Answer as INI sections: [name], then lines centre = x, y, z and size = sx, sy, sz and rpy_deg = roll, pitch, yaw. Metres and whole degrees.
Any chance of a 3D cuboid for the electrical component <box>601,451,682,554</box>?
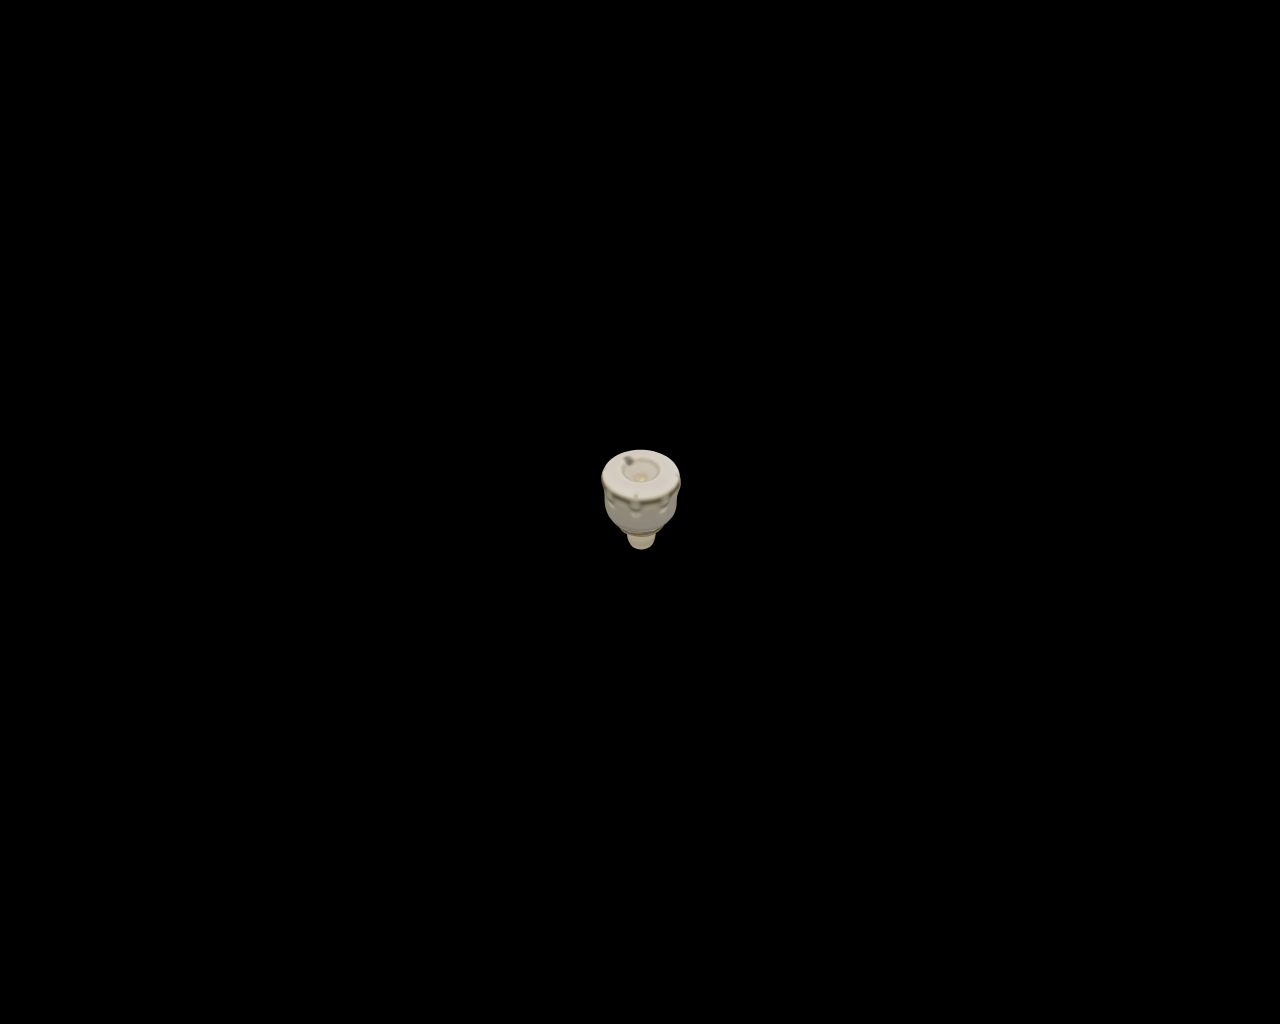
[electrical component]
centre = 0.001, -0.003, 0.650
size = 0.048, 0.062, 0.048
rpy_deg = 0, 42, 0
